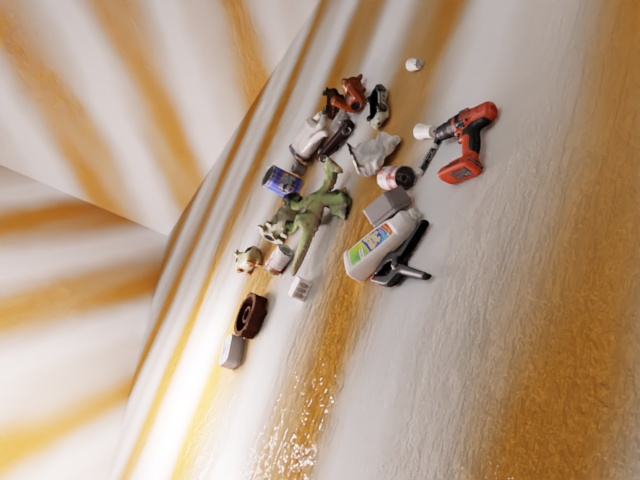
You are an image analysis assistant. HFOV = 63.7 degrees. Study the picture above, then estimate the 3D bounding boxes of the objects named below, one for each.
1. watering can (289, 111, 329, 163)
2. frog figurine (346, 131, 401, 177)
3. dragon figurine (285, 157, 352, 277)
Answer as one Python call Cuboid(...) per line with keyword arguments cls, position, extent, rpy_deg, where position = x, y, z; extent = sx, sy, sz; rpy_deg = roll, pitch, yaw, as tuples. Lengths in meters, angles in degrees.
Cuboid(cls="watering can", position=(-0.037, -0.413, 2.098), extent=(0.221, 0.103, 0.354), rpy_deg=(-54, 18, 20))
Cuboid(cls="frog figurine", position=(0.176, -0.270, 1.589), extent=(0.159, 0.120, 0.140), rpy_deg=(-20, 25, 6))
Cuboid(cls="dragon figurine", position=(0.005, -0.087, 1.727), extent=(0.240, 0.121, 0.418), rpy_deg=(-21, 56, 46))
